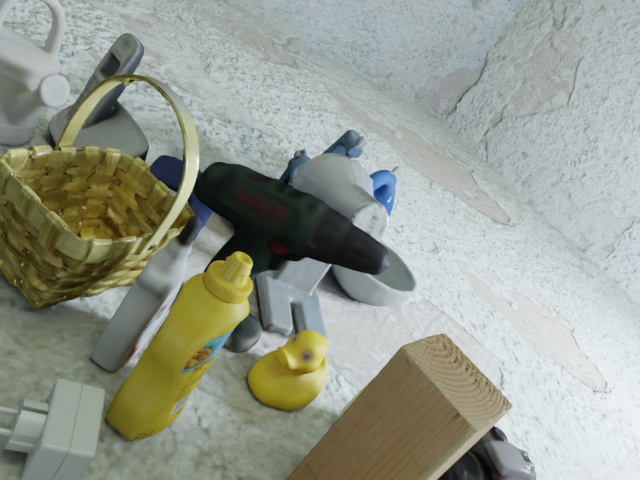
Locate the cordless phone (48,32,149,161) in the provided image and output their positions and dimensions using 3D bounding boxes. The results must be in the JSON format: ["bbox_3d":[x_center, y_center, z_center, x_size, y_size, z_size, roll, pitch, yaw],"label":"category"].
[{"bbox_3d":[-0.280,-0.177,0.778,0.147,0.185,0.094,47,26,24],"label":"cordless phone"}]

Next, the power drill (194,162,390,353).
[{"bbox_3d":[-0.063,0.026,0.664,0.229,0.208,0.076,37,23,2],"label":"power drill"}]

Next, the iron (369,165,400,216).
[{"bbox_3d":[0.090,-0.086,1.166,0.118,0.141,0.259,40,24,10],"label":"iron"}]

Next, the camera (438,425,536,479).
[{"bbox_3d":[0.173,0.265,0.673,0.137,0.100,0.143,21,27,-30],"label":"camera"}]

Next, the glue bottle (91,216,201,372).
[{"bbox_3d":[-0.156,0.045,0.544,0.037,0.173,0.078,34,23,-4],"label":"glue bottle"}]

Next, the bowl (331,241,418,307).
[{"bbox_3d":[0.078,0.057,0.965,0.168,0.074,0.167,30,24,-14],"label":"bowl"}]

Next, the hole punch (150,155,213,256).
[{"bbox_3d":[-0.196,-0.047,0.766,0.109,0.091,0.101,32,24,-9],"label":"hole punch"}]

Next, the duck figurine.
[{"bbox_3d":[-0.022,0.141,0.658,0.105,0.086,0.077,7,37,-49],"label":"duck figurine"}]

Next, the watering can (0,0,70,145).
[{"bbox_3d":[-0.375,-0.220,0.717,0.173,0.194,0.101,36,23,1],"label":"watering can"}]

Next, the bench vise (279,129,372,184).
[{"bbox_3d":[-0.009,-0.120,0.997,0.122,0.219,0.207,10,35,-46],"label":"bench vise"}]

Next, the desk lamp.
[{"bbox_3d":[0.007,0.003,0.796,0.118,0.213,0.203,24,26,-26],"label":"desk lamp"}]
